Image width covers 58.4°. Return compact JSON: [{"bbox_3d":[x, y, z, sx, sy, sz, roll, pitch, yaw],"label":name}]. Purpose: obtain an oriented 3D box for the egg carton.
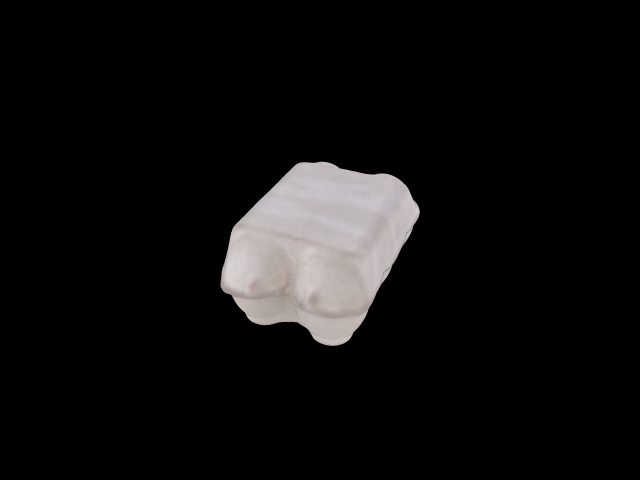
[{"bbox_3d":[0.004,0.001,0.400,0.107,0.069,0.150,13,38,18],"label":"egg carton"}]
